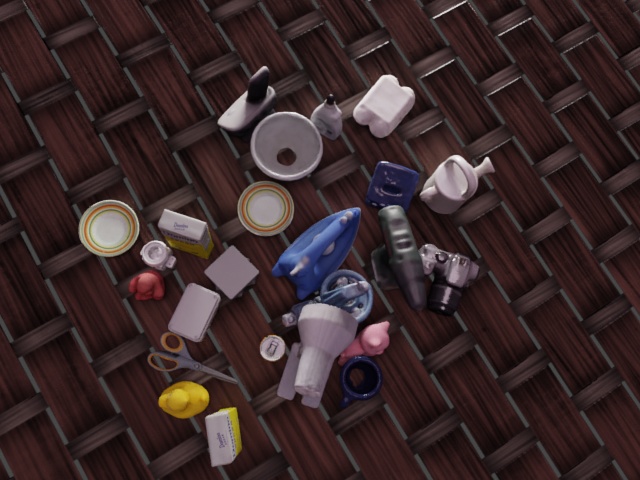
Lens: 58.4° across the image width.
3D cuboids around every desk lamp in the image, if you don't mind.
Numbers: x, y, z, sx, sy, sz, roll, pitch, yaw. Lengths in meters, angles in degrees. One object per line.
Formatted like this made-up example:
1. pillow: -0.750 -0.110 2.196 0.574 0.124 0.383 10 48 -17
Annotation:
1. desk lamp: -0.008 0.242 1.178 0.118 0.213 0.203 18 77 0

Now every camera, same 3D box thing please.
1. camera: 0.276 0.093 1.290 0.143 0.101 0.137 20 77 0

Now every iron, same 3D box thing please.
1. iron: 0.012 0.005 1.267 0.118 0.141 0.258 41 78 5

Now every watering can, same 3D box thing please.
1. watering can: 0.309 -0.136 1.294 0.101 0.194 0.173 43 78 5

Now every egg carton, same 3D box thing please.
1. egg carton: 0.157 -0.323 1.386 0.107 0.069 0.150 37 78 4

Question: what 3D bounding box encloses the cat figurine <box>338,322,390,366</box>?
1. cat figurine: 0.096 0.225 1.239 0.128 0.117 0.067 -22 80 -9

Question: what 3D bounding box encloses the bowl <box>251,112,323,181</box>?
1. bowl: -0.078 -0.209 1.340 0.167 0.074 0.167 1 78 -4

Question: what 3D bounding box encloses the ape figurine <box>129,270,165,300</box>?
1. ape figurine: -0.374 0.100 1.241 0.078 0.092 0.076 33 77 3

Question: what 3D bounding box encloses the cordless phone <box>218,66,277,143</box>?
1. cordless phone: -0.166 -0.315 1.299 0.094 0.185 0.148 38 78 4

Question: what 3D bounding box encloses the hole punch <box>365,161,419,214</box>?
1. hole punch: 0.168 -0.118 1.332 0.108 0.091 0.101 17 77 -1

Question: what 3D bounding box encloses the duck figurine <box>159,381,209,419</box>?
1. duck figurine: -0.288 0.337 1.200 0.104 0.086 0.077 0 78 -4

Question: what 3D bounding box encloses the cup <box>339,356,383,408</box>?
1. cup: 0.076 0.308 1.231 0.091 0.095 0.118 34 78 3

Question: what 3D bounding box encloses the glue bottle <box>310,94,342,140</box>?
1. glue bottle: 0.019 -0.290 1.314 0.078 0.173 0.037 34 78 4

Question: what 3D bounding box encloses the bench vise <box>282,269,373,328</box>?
1. bench vise: 0.030 0.141 1.199 0.207 0.219 0.121 -38 83 -11

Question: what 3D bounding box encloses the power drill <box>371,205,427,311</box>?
1. power drill: 0.169 0.049 1.236 0.075 0.208 0.229 -12 79 -7
